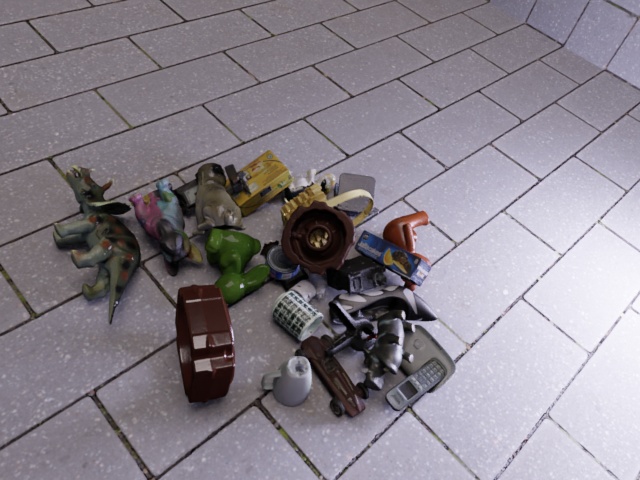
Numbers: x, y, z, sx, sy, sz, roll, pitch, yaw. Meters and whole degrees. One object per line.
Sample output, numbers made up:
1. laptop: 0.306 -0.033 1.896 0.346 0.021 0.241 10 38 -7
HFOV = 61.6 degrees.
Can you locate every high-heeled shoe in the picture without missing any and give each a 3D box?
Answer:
1. high-heeled shoe: 0.150 0.177 1.287 0.249 0.086 0.145 18 41 14

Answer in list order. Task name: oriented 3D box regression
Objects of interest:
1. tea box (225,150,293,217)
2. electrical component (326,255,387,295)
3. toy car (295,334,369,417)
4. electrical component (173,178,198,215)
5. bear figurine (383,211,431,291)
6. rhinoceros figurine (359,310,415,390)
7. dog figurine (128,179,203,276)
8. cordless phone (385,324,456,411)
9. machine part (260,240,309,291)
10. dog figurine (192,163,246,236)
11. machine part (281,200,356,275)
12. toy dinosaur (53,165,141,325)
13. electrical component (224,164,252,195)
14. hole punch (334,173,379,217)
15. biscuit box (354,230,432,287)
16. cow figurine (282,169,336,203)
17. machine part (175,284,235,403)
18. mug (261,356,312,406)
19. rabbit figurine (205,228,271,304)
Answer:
1. tea box: -0.172 -0.155 1.465 0.170 0.068 0.098 -36 65 -11
2. electrical component: 0.082 0.084 1.333 0.115 0.058 0.134 -13 17 -30
3. toy car: 0.028 0.293 1.181 0.089 0.053 0.202 -20 56 -32
4. electrical component: -0.328 -0.126 1.429 0.119 0.048 0.074 -38 107 -34
5. bear figurine: 0.249 0.031 1.420 0.132 0.120 0.196 -10 55 -26
6. rhinoceros figurine: 0.145 0.239 1.190 0.112 0.073 0.190 -10 43 34
7. dog figurine: -0.372 -0.025 1.316 0.108 0.191 0.219 -26 91 -11
8. cordless phone: 0.198 0.291 1.207 0.184 0.088 0.147 -27 61 -27
9. machine part: -0.094 0.061 1.359 0.084 0.039 0.139 -31 65 -24
10. dog figurine: -0.257 -0.114 1.339 0.121 0.172 0.190 2 80 -42
11. machine part: -0.003 -0.004 1.279 0.179 0.056 0.179 -1 83 7
12. toy dinosaur: -0.493 0.011 1.253 0.192 0.131 0.405 -25 66 -30
13. electrical component: -0.210 -0.153 1.381 0.045 0.102 0.078 -21 72 -7
14. hole punch: 0.096 -0.122 1.546 0.142 0.092 0.115 9 77 -10
15. biscuit box: 0.178 0.043 1.350 0.203 0.062 0.059 29 87 43
16. cow figurine: -0.028 -0.148 1.534 0.167 0.068 0.098 -5 57 -14
17. machine part: -0.234 0.206 1.085 0.087 0.201 0.201 -5 51 -21
18. mug: -0.065 0.286 1.124 0.109 0.107 0.081 8 47 -10
19. rabbit figurine: -0.205 0.076 1.288 0.159 0.121 0.170 10 67 -14
